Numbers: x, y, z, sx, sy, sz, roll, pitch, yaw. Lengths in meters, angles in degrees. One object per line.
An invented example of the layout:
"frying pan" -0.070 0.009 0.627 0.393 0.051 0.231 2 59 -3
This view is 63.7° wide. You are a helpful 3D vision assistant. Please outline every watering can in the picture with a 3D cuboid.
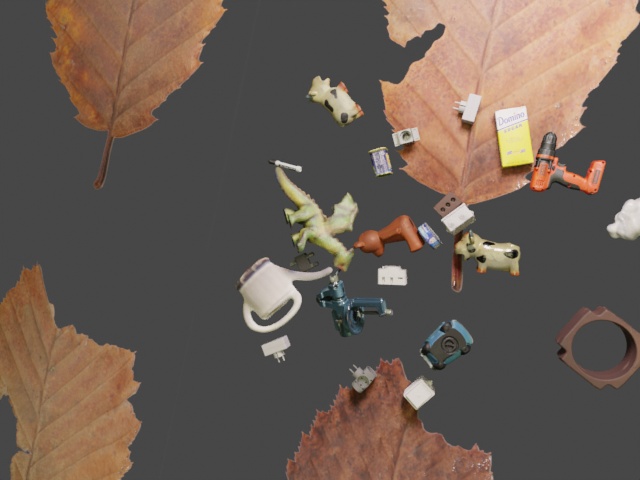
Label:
"watering can" -0.139 0.150 1.726 0.346 0.104 0.226 -44 80 8

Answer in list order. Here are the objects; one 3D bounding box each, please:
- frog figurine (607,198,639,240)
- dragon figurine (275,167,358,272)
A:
"frog figurine" 0.923 -0.050 1.483 0.137 0.125 0.156 44 136 2
"dragon figurine" 0.005 -0.086 1.713 0.243 0.121 0.415 -14 76 -4
